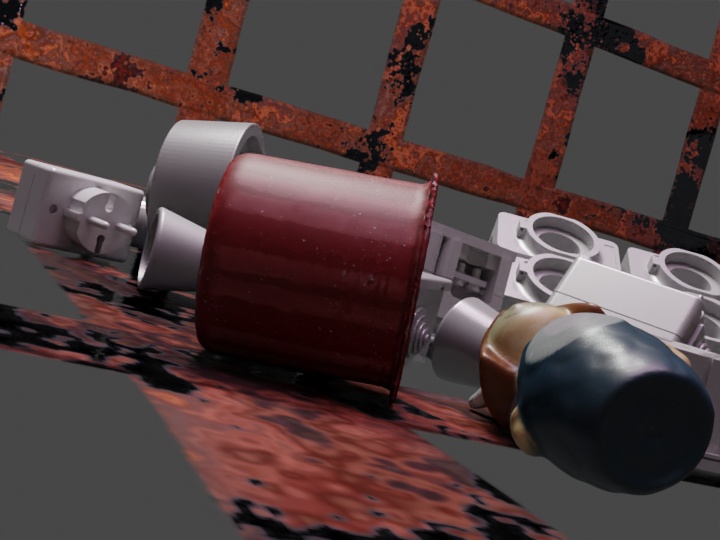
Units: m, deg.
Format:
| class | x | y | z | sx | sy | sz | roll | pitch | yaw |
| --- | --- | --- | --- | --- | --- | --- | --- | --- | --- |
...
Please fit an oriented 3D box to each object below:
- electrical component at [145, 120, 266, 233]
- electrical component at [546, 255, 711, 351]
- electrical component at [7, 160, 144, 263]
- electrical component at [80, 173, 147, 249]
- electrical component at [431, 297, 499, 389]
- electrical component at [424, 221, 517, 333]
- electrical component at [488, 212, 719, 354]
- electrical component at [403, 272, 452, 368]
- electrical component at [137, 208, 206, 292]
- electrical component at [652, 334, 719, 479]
| class | x | y | z | sx | sy | sz | roll | pitch | yaw |
| --- | --- | --- | --- | --- | --- | --- | --- | --- | --- |
| electrical component | -0.105 | -0.046 | 0.701 | 0.060 | 0.108 | 0.108 | 10 | 2 | 7 |
| electrical component | 0.158 | 0.044 | 0.629 | 0.096 | 0.061 | 0.061 | 21 | -29 | 32 |
| electrical component | -0.163 | -0.032 | 0.651 | 0.066 | 0.047 | 0.077 | 13 | 4 | -43 |
| electrical component | -0.169 | -0.038 | 0.765 | 0.079 | 0.044 | 0.077 | 15 | 3 | -13 |
| electrical component | 0.073 | 0.044 | 0.517 | 0.065 | 0.044 | 0.044 | 23 | 7 | 37 |
| electrical component | 0.004 | -0.003 | 0.655 | 0.150 | 0.061 | 0.089 | 19 | -9 | -23 |
| electrical component | 0.178 | 0.027 | 0.747 | 0.186 | 0.060 | 0.105 | 15 | 34 | -2 |
| electrical component | -0.011 | 0.015 | 0.535 | 0.100 | 0.048 | 0.100 | 16 | 3 | 19 |
| electrical component | -0.086 | -0.005 | 0.571 | 0.055 | 0.045 | 0.045 | 15 | 3 | -17 |
| electrical component | 0.138 | 0.058 | 0.478 | 0.080 | 0.051 | 0.080 | 15 | 3 | -1 |
